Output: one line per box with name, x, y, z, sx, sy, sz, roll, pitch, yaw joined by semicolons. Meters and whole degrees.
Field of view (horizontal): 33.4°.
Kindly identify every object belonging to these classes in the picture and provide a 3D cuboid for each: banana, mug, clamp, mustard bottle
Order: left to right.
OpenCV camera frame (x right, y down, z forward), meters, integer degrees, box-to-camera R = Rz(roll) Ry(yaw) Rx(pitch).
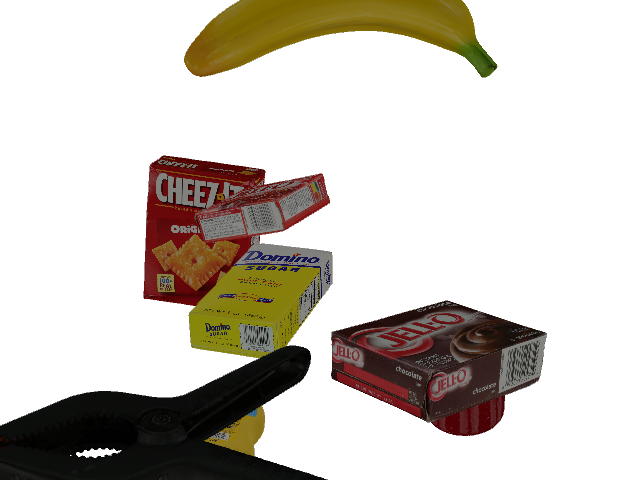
clamp;-0.083;0.107;0.584;0.210;0.036;0.164;0;24;-7
mustard bottle;-0.118;0.225;1.295;0.096;0.058;0.191;4;23;4
banana;0.013;-0.136;0.660;0.197;0.069;0.037;-3;-28;-11
mug;0.147;0.134;1.075;0.093;0.081;0.117;8;35;22

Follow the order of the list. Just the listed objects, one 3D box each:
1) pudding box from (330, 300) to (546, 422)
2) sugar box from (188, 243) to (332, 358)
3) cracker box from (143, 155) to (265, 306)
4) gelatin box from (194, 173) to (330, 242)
pudding box;0.076;0.075;0.693;0.113;0.039;0.090;-9;18;-40
sugar box;-0.056;0.057;1.085;0.093;0.048;0.176;6;27;16
cracker box;-0.176;-0.008;1.602;0.164;0.214;0.072;8;19;9
gelatin box;-0.048;-0.027;0.889;0.089;0.030;0.073;-8;15;36
